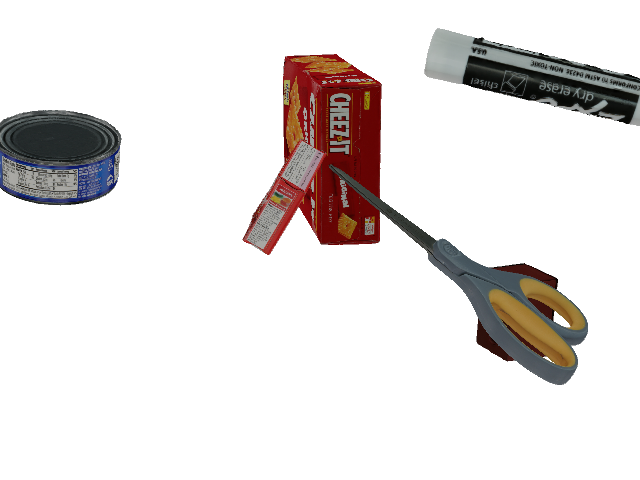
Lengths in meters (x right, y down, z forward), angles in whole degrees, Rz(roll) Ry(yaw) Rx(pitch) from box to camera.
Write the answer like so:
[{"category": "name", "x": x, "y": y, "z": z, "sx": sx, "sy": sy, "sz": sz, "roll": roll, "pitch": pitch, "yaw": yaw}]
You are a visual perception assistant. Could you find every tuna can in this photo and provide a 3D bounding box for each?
[{"category": "tuna can", "x": -0.181, "y": -0.057, "z": 0.732, "sx": 0.086, "sy": 0.034, "sz": 0.086, "roll": 6, "pitch": 29, "yaw": -4}]

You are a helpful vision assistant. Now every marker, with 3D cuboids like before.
[{"category": "marker", "x": 0.100, "y": -0.057, "z": 0.400, "sx": 0.121, "sy": 0.020, "sz": 0.020, "roll": 15, "pitch": 2, "yaw": 9}]

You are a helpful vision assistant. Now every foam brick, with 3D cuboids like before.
[{"category": "foam brick", "x": 0.182, "y": 0.066, "z": 0.996, "sx": 0.051, "sy": 0.078, "sz": 0.053, "roll": -7, "pitch": 18, "yaw": -26}]

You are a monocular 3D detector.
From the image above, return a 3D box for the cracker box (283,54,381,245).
[{"category": "cracker box", "x": 0.009, "y": -0.104, "z": 1.143, "sx": 0.072, "sy": 0.164, "sz": 0.214, "roll": -4, "pitch": 18, "yaw": -9}]

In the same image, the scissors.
[{"category": "scissors", "x": 0.097, "y": 0.013, "z": 0.688, "sx": 0.096, "sy": 0.016, "sz": 0.202, "roll": -10, "pitch": 50, "yaw": -48}]

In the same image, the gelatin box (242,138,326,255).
[{"category": "gelatin box", "x": -0.032, "y": -0.040, "z": 0.939, "sx": 0.030, "sy": 0.073, "sz": 0.089, "roll": 30, "pitch": 31, "yaw": -5}]
